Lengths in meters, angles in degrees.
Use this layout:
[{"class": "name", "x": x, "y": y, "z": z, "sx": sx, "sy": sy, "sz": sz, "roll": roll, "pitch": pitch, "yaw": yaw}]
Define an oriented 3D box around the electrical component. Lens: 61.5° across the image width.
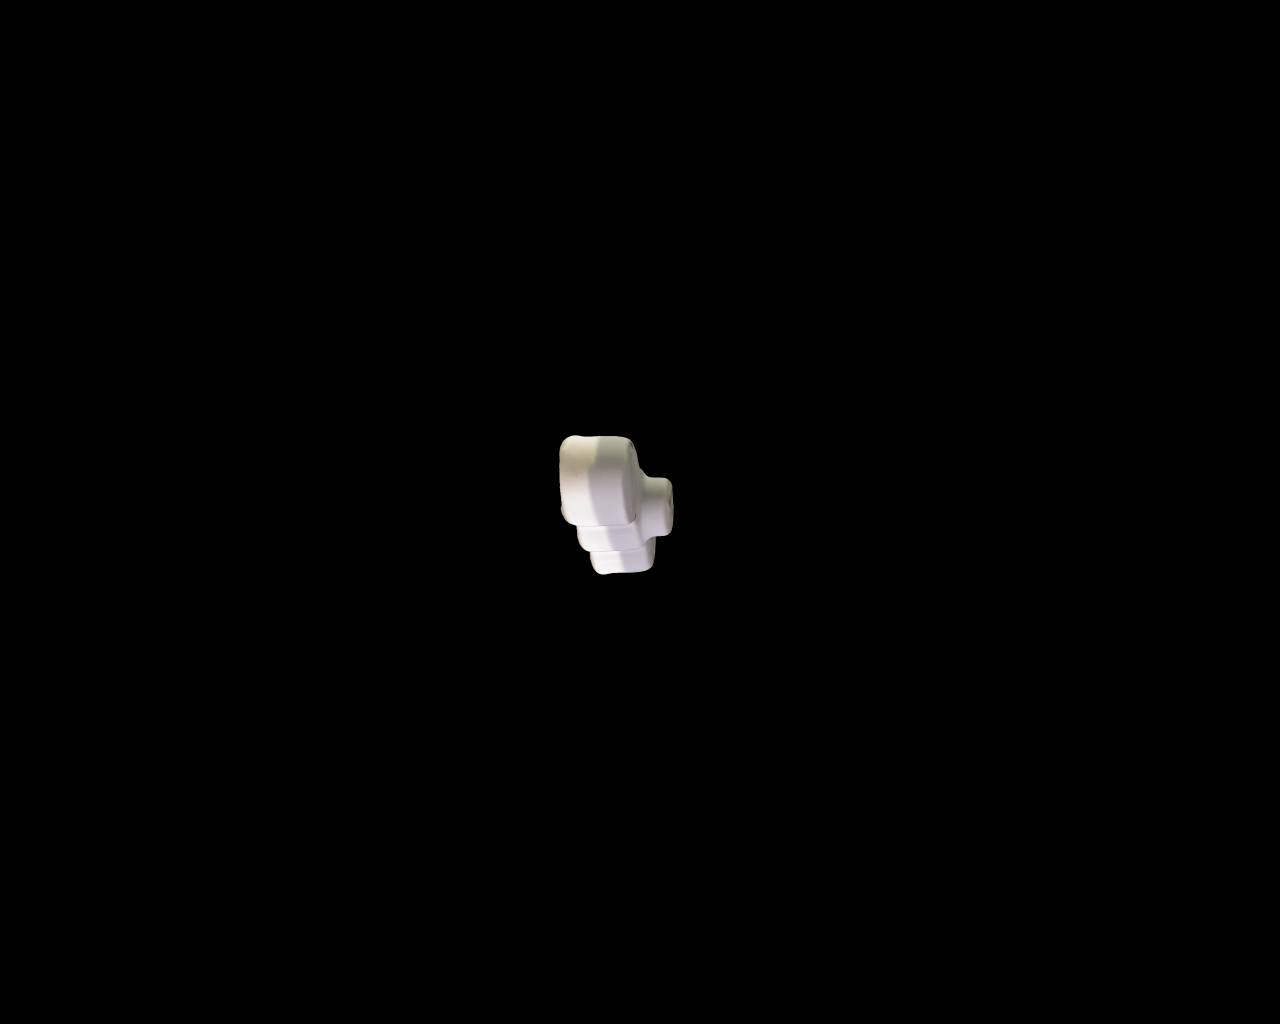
[{"class": "electrical component", "x": 0.001, "y": -0.003, "z": 0.650, "sx": 0.074, "sy": 0.052, "sz": 0.138, "roll": -3, "pitch": -22, "yaw": 7}]
